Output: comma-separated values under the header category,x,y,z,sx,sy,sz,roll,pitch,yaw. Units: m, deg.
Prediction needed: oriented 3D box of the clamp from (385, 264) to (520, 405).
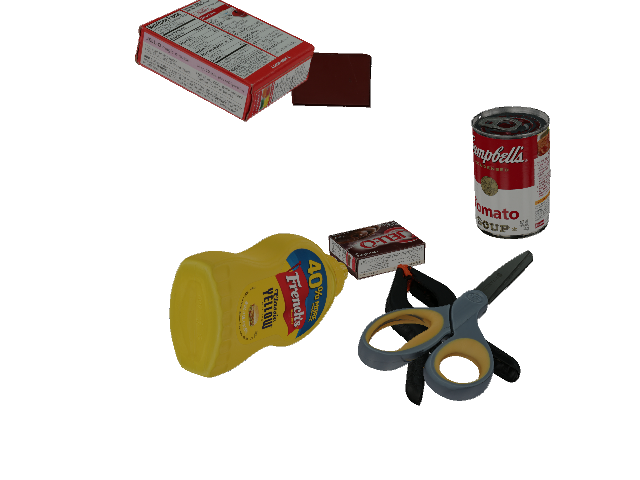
category,x,y,z,sx,sy,sz,roll,pitch,yaw
clamp,0.125,0.091,1.079,0.120,0.171,0.039,0,-44,-17

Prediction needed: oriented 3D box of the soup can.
category,x,y,z,sx,sy,sz,roll,pitch,yaw
soup can,0.171,-0.061,0.958,0.068,0.102,0.068,-5,28,3

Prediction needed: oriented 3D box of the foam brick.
category,x,y,z,sx,sy,sz,roll,pitch,yaw
foam brick,0.010,-0.159,1.055,0.078,0.051,0.053,1,12,-4

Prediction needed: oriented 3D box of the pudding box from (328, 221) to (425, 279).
category,x,y,z,sx,sy,sz,roll,pitch,yaw
pudding box,0.080,0.013,1.523,0.113,0.039,0.090,-15,27,-21

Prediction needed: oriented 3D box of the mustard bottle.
category,x,y,z,sx,sy,sz,roll,pitch,yaw
mustard bottle,-0.040,0.045,0.896,0.058,0.096,0.191,12,17,36

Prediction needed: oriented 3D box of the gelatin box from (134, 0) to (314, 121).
category,x,y,z,sx,sy,sz,roll,pitch,yaw
gelatin box,-0.061,-0.117,0.677,0.089,0.030,0.073,29,40,17

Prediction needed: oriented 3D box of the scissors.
category,x,y,z,sx,sy,sz,roll,pitch,yaw
scissors,0.114,0.057,0.734,0.201,0.016,0.096,-18,42,-36
